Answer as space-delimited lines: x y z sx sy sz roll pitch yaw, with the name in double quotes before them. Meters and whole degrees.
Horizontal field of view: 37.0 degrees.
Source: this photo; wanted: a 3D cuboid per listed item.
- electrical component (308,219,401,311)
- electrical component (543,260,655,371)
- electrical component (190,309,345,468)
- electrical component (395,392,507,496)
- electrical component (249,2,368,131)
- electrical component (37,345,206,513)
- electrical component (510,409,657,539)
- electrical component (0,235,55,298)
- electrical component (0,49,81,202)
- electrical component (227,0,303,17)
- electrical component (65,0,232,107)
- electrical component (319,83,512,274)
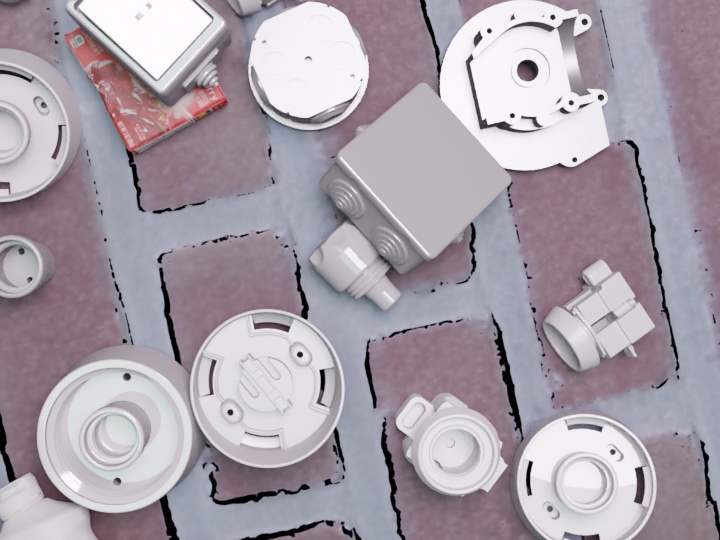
"electrical component" 0.000 0.000 0.714 0.043 0.043 0.062 -45 93 -1
"electrical component" 0.157 0.036 0.721 0.055 0.048 0.066 -34 93 -9
"electrical component" -0.060 0.074 0.703 0.099 0.064 0.099 0 91 -3
"electrical component" 0.062 0.117 0.712 0.078 0.057 0.058 37 90 -3
"electrical component" -0.034 -0.134 0.706 0.080 0.051 0.080 0 91 -2
"electrical component" -0.157 0.105 0.701 0.108 0.060 0.108 0 91 -2
"electrical component" 0.151 0.144 0.726 0.099 0.064 0.099 -1 81 7
"electrical component" -0.222 -0.002 0.703 0.040 0.046 0.040 0 91 -2
"electrical component" -0.234 -0.094 0.704 0.099 0.064 0.099 -2 103 -9
"electrical component" -0.065 -0.199 0.707 0.055 0.048 0.066 -33 93 -9
"electrical component" -0.125 -0.148 0.666 0.096 0.061 0.061 42 88 -3
"electrical component" 0.034 -0.057 0.697 0.099 0.048 0.100 48 62 -2
